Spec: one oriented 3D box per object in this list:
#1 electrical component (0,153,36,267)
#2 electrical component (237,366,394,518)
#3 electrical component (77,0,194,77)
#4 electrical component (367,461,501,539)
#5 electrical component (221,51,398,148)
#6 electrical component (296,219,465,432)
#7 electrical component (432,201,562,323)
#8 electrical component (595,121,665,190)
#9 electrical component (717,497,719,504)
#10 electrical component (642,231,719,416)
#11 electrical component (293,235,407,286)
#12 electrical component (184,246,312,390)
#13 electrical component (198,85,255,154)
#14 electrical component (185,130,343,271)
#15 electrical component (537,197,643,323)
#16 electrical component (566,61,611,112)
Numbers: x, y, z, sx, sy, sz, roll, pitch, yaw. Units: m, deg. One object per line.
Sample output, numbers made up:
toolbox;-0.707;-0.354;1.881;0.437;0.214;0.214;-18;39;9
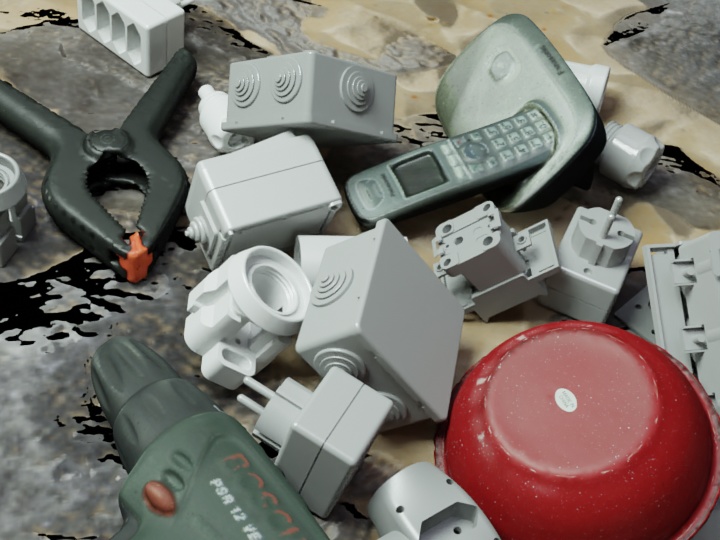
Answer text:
electrical component;-0.232;-0.040;0.672;0.048;0.055;0.066;17;47;6
electrical component;-0.032;0.084;0.581;0.077;0.065;0.047;31;49;7
electrical component;-0.165;-0.202;0.839;0.083;0.047;0.076;37;52;22
electrical component;0.028;0.149;0.554;0.079;0.043;0.077;-23;56;-27
electrical component;-0.033;-0.114;0.732;0.100;0.048;0.100;3;-1;44
electrical component;0.013;0.034;0.625;0.048;0.099;0.099;-21;37;32
electrical component;0.082;-0.006;0.684;0.081;0.064;0.042;-27;45;22
electrical component;0.192;-0.091;0.805;0.062;0.043;0.043;34;51;21
electrical component;0.259;0.141;0.607;0.099;0.064;0.099;11;54;-16
electrical component;0.220;0.040;0.640;0.079;0.063;0.121;-3;79;-13
electrical component;0.000;0.000;0.686;0.081;0.043;0.043;1;48;-10
electrical component;-0.064;0.022;0.631;0.058;0.057;0.078;29;39;-28
electrical component;-0.100;-0.112;0.777;0.035;0.035;0.061;-16;50;-24
electrical component;-0.071;-0.044;0.691;0.096;0.061;0.061;-18;71;-24
electrical component;0.156;-0.015;0.705;0.047;0.076;0.065;24;48;11
electrical component;0.172;-0.147;0.856;0.046;0.040;0.040;15;47;12
